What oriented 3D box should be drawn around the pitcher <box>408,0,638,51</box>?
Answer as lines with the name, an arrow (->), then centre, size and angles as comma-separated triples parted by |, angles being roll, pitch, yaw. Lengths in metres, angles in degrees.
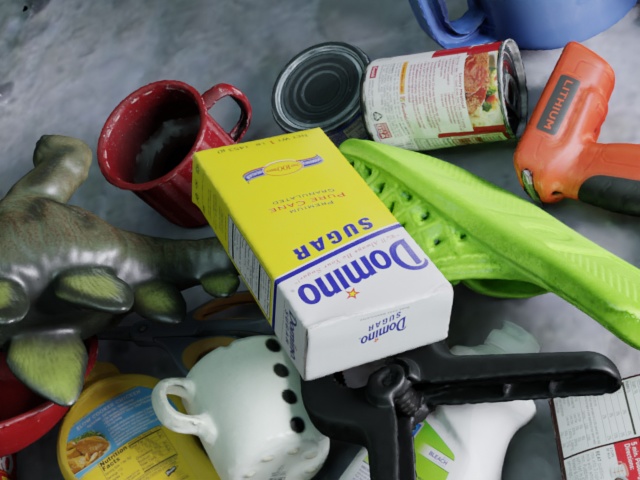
pitcher -> 0.120, -0.241, 0.688 | 0.145, 0.242, 0.149 | 0, 59, 27

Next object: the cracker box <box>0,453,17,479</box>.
cracker box -> -0.321, 0.113, 0.834 | 0.164, 0.072, 0.214 | -22, 59, 16

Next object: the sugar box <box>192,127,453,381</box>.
sugar box -> -0.004, 0.000, 0.637 | 0.093, 0.048, 0.176 | -15, 40, -22

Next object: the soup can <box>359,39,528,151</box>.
soup can -> 0.086, -0.098, 0.741 | 0.102, 0.068, 0.068 | -4, 64, 25

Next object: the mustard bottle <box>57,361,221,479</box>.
mustard bottle -> -0.124, 0.148, 0.723 | 0.096, 0.058, 0.192 | -32, 53, -13

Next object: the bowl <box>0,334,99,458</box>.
bowl -> -0.228, 0.099, 0.719 | 0.162, 0.055, 0.162 | 0, 30, 0

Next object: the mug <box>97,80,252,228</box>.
mug -> -0.099, -0.069, 0.810 | 0.117, 0.081, 0.093 | -46, 55, -1

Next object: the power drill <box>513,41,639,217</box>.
power drill -> 0.230, -0.066, 0.659 | 0.188, 0.057, 0.184 | 20, 76, 33

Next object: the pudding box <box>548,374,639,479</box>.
pudding box -> 0.187, 0.114, 0.583 | 0.114, 0.039, 0.090 | -17, 32, 16

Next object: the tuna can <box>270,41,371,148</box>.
tuna can -> 0.006, -0.107, 0.805 | 0.086, 0.033, 0.086 | -11, 61, 21

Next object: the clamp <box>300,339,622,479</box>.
clamp -> 0.043, 0.098, 0.608 | 0.164, 0.036, 0.210 | -47, 38, -16

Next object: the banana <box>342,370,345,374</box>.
banana -> 0.006, 0.004, 0.751 | 0.070, 0.037, 0.198 | -36, 51, 30

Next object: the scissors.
scissors -> -0.120, 0.079, 0.759 | 0.202, 0.016, 0.096 | -13, 37, 12

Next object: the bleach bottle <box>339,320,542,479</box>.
bleach bottle -> 0.058, 0.160, 0.627 | 0.103, 0.068, 0.250 | 28, 78, 39
